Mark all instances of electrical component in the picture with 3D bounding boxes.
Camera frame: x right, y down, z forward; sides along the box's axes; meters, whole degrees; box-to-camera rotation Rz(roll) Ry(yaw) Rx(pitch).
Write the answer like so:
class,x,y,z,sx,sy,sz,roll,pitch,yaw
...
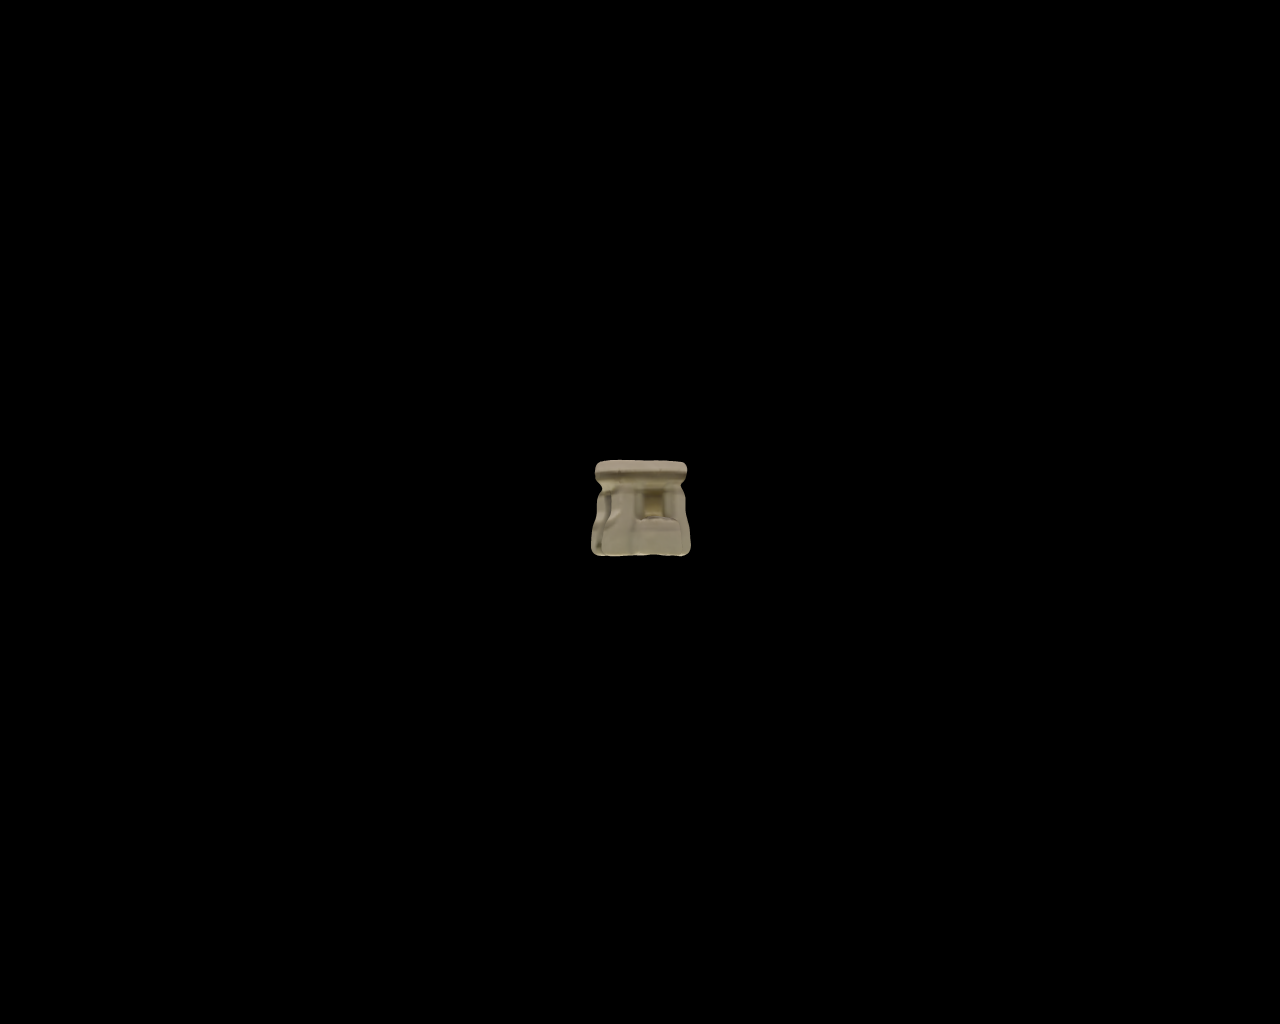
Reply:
class,x,y,z,sx,sy,sz,roll,pitch,yaw
electrical component,0.001,-0.003,0.650,0.058,0.057,0.078,1,-2,-19
